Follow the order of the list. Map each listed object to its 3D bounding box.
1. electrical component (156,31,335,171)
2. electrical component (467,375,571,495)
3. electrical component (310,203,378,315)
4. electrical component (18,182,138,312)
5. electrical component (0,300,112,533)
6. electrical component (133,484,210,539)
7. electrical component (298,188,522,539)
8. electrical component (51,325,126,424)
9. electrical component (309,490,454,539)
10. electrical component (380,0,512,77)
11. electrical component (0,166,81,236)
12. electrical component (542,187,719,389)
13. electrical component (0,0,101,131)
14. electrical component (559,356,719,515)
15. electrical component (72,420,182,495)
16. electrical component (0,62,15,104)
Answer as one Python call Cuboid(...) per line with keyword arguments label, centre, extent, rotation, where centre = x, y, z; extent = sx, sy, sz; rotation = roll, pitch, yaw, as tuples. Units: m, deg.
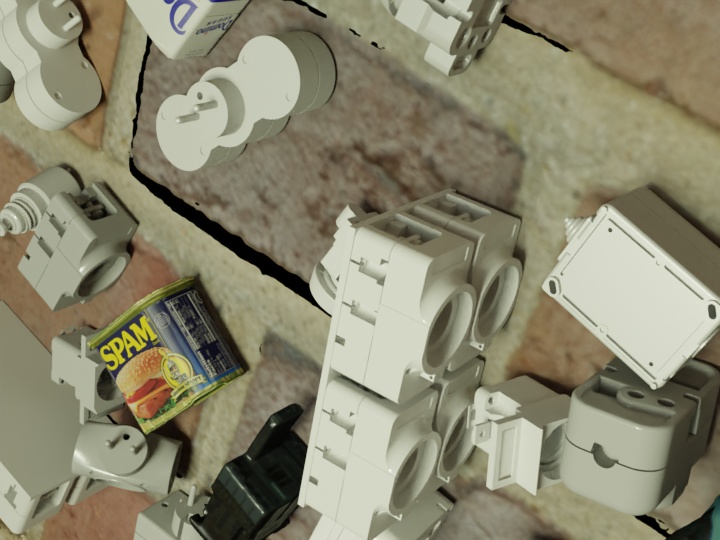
Cuboid(label="electrical component", centre=(-0.087, -0.106, 0.696), extent=(0.138, 0.074, 0.052), rotation=(-24, 90, 39))
Cuboid(label="electrical component", centre=(0.100, 0.092, 0.626), extent=(0.064, 0.081, 0.042), rotation=(31, 124, 52))
Cuboid(label="electrical component", centre=(0.000, 0.000, 0.685), extent=(0.066, 0.048, 0.055), rotation=(47, 119, 15))
Cuboid(label="electrical component", centre=(-0.218, -0.015, 0.838), extent=(0.055, 0.050, 0.089), rotation=(47, 126, 13))
Cuboid(label="electrical component", centre=(-0.299, 0.122, 0.909), extent=(0.186, 0.105, 0.060), rotation=(43, 126, 18))
Cuboid(label="electrical component", centre=(-0.130, 0.203, 0.847), extent=(0.083, 0.047, 0.075), rotation=(29, 120, 26))
Cuboid(label="electrical component", centre=(0.033, 0.057, 0.640), extent=(0.060, 0.105, 0.186), rotation=(25, 119, 28))
Cuboid(label="electrical component", centre=(-0.218, 0.079, 0.875), extent=(0.064, 0.042, 0.081), rotation=(23, 117, 31))
Cuboid(label="electrical component", centre=(0.004, 0.188, 0.723), extent=(0.057, 0.078, 0.113), rotation=(37, 124, 18))
Cuboid(label="electrical component", centre=(0.047, -0.155, 0.591), extent=(0.057, 0.058, 0.078), rotation=(37, 124, 18))
Cuboid(label="electrical component", centre=(-0.253, -0.050, 0.841), extent=(0.040, 0.078, 0.040), rotation=(19, 130, 25))
Cuboid(label="electrical component", centre=(0.148, 0.002, 0.564), extent=(0.096, 0.061, 0.061), rotation=(44, 126, 17))
Cuboid(label="electrical component", centre=(-0.231, -0.179, 0.793), extent=(0.074, 0.052, 0.138), rotation=(-22, 91, 39))
Cuboid(label="electrical component", centre=(0.148, 0.086, 0.569), extent=(0.054, 0.095, 0.059), rotation=(19, 116, 32))
Cuboid(label="electrical component", centre=(-0.182, 0.143, 0.833), extent=(0.077, 0.044, 0.079), rotation=(13, 160, -2))
Cuboid(label="electrical component", centre=(-0.293, -0.166, 0.844), extent=(0.055, 0.055, 0.047), rotation=(48, 123, 15))
